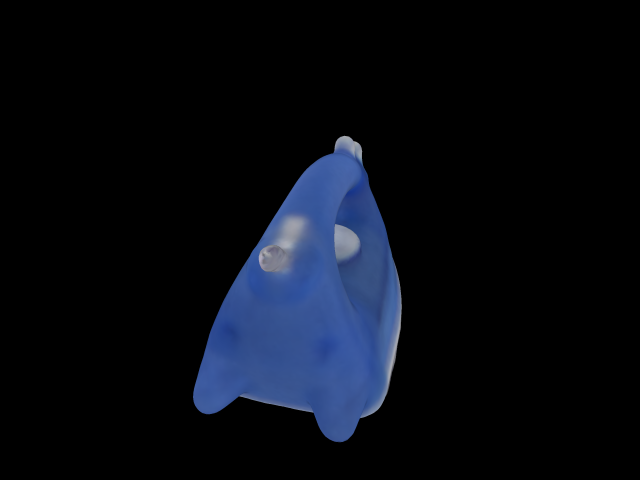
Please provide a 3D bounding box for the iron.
[{"bbox_3d":[0.004,0.001,0.400,0.118,0.141,0.258,8,35,12],"label":"iron"}]
